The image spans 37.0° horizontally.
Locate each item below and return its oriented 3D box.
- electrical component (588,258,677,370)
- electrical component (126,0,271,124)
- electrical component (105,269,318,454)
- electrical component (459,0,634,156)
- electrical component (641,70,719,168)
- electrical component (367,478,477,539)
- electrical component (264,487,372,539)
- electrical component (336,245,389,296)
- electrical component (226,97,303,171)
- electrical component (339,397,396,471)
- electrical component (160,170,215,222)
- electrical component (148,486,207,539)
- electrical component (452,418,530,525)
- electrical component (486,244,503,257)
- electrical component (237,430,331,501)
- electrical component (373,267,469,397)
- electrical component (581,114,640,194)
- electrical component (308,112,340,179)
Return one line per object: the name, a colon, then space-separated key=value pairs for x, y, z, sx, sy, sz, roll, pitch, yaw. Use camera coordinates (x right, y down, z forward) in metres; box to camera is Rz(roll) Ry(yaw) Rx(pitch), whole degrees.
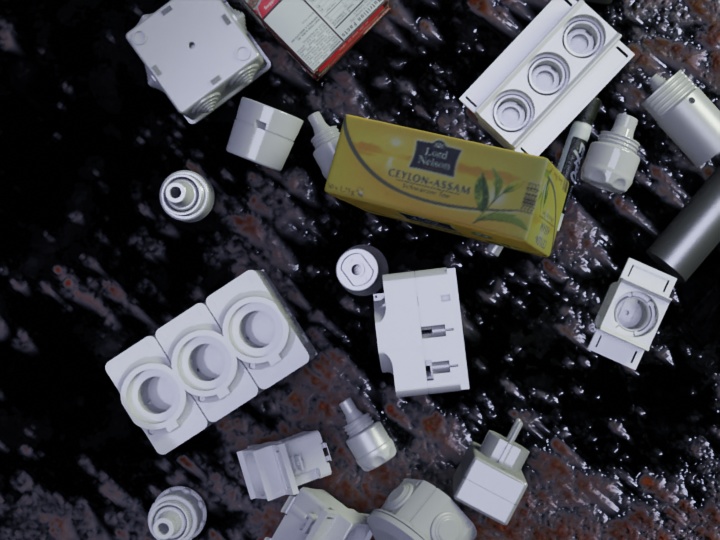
electrical component: x=0.220 y=0.035 z=0.877 sx=0.042 sy=0.064 sz=0.081 roll=25 pitch=91 yaw=5
electrical component: x=-0.138 y=-0.186 z=0.912 sx=0.100 sy=0.048 sz=0.099 roll=-36 pitch=88 yaw=4
electrical component: x=-0.124 y=0.076 z=0.902 sx=0.150 sy=0.062 sz=0.089 roll=-33 pitch=87 yaw=3
electrical component: x=0.152 y=-0.156 z=0.884 sx=0.079 sy=0.063 sz=0.121 roll=44 pitch=92 yaw=3
electrical component: x=0.268 y=-0.128 z=0.885 sx=0.043 sy=0.043 sz=0.081 roll=-41 pitch=87 yaw=3
electrical component: x=0.049 y=0.208 z=0.860 sx=0.080 sy=0.080 sz=0.051 roll=42 pitch=66 yaw=3
electrical component: x=-0.049 y=0.246 z=0.891 sx=0.063 sy=0.079 sz=0.121 roll=31 pitch=92 yaw=32
electrical component: x=0.000 y=0.000 z=0.892 sx=0.044 sy=0.065 sz=0.044 roll=0 pitch=90 yaw=4
electrical component: x=-0.082 y=-0.113 z=0.906 sx=0.055 sy=0.055 sz=0.047 roll=22 pitch=94 yaw=4
electrical component: x=0.003 y=0.136 z=0.907 sx=0.035 sy=0.035 sz=0.061 roll=-31 pitch=85 yaw=3
electrical component: x=-0.148 y=-0.063 z=0.905 sx=0.043 sy=0.062 sz=0.043 roll=0 pitch=89 yaw=4
electrical component: x=-0.158 y=0.210 z=0.903 sx=0.048 sy=0.062 sz=0.048 roll=0 pitch=90 yaw=4
electrical component: x=0.113 y=0.155 z=0.874 sx=0.047 sy=0.083 sz=0.075 roll=27 pitch=91 yaw=4
electrical component: x=0.126 y=-0.040 z=0.899 sx=0.035 sy=0.035 sz=0.061 roll=31 pitch=94 yaw=4
electrical component: x=-0.061 y=0.160 z=0.892 sx=0.064 sy=0.081 sz=0.042 roll=-17 pitch=89 yaw=-25
electrical component: x=0.047 y=0.047 z=0.846 sx=0.062 sy=0.150 sz=0.089 roll=-7 pitch=88 yaw=4
electrical component: x=0.211 y=-0.097 z=0.889 sx=0.043 sy=0.043 sz=0.062 roll=20 pitch=90 yaw=4
electrical component: x=-0.025 y=-0.105 z=0.911 sx=0.035 sy=0.035 sz=0.061 roll=-29 pitch=85 yaw=3
